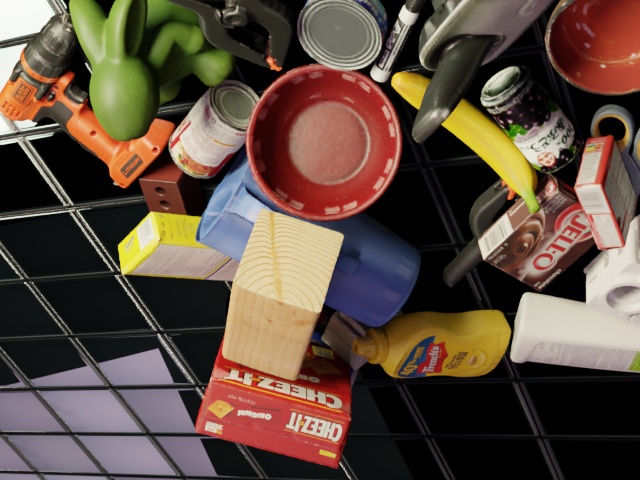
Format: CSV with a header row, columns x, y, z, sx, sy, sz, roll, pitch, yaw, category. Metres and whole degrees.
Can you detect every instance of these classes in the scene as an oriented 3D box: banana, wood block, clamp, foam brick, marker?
x,y,z,sx,sy,sz,roll,pitch,yaw,category
0.153,-0.109,1.069,0.197,0.069,0.037,40,110,-7,banana
-0.043,0.063,1.120,0.090,0.090,0.206,18,153,1,wood block
0.193,-0.003,1.181,0.120,0.039,0.171,-8,131,4,clamp
-0.074,-0.226,1.002,0.165,0.036,0.209,-10,154,27,clamp
-0.176,-0.059,1.276,0.053,0.051,0.078,6,137,18,foam brick
0.078,-0.202,1.036,0.020,0.020,0.121,24,139,-3,marker

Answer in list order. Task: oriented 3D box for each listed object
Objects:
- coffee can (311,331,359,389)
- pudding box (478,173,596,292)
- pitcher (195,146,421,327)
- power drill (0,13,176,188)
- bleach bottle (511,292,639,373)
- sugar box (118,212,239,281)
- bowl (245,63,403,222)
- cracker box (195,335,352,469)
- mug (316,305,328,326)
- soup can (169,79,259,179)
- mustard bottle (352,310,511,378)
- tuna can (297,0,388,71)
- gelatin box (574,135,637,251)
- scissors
x,y,z,sx,sy,sz,roll,pitch,yaw,category
-0.029,0.166,1.416,0.140,0.102,0.103,26,139,-4,coffee can
0.237,-0.007,1.126,0.090,0.039,0.114,28,123,-28,pudding box
-0.008,0.001,1.204,0.242,0.149,0.145,30,136,-14,pitcher
-0.259,-0.155,1.207,0.187,0.057,0.185,38,140,-14,power drill
0.353,0.119,1.230,0.251,0.068,0.102,9,155,8,bleach bottle
-0.141,0.010,1.278,0.175,0.048,0.094,3,153,-38,sugar box
0.006,-0.101,1.113,0.162,0.055,0.162,1,95,6,bowl
-0.048,0.176,1.255,0.164,0.213,0.072,14,102,-2,cracker box
-0.035,0.071,1.313,0.093,0.081,0.117,-23,166,21,mug
-0.114,-0.122,1.169,0.068,0.068,0.102,34,137,-14,soup can
0.127,0.125,1.272,0.191,0.058,0.096,2,137,-25,mustard bottle
0.023,-0.209,1.040,0.086,0.033,0.086,12,139,11,tuna can
0.281,-0.046,1.050,0.030,0.073,0.089,-5,133,33,gelatin box
0.303,-0.066,1.088,0.096,0.016,0.202,20,139,4,scissors
